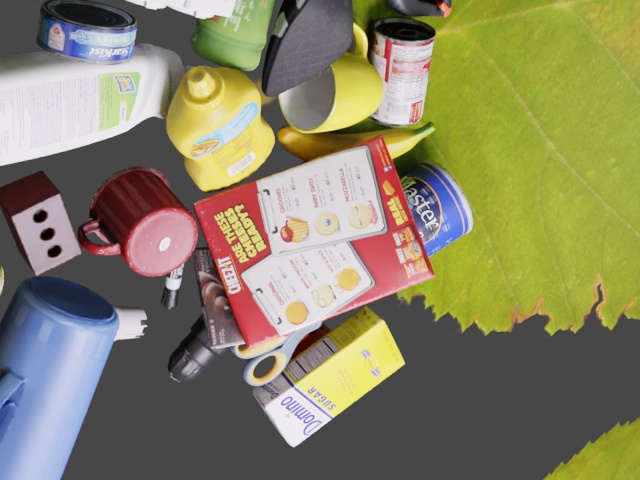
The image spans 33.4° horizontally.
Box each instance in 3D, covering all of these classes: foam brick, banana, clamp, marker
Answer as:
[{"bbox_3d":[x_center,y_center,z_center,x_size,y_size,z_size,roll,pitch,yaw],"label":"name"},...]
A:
[{"bbox_3d":[-0.272,-0.017,1.034,0.053,0.051,0.078,-28,132,-19],"label":"foam brick"},{"bbox_3d":[0.031,-0.110,1.195,0.197,0.037,0.070,-7,145,-28],"label":"banana"},{"bbox_3d":[0.092,-0.297,1.118,0.171,0.039,0.120,22,111,-47],"label":"clamp"},{"bbox_3d":[-0.157,0.023,1.170,0.020,0.020,0.121,-6,123,-33],"label":"marker"}]

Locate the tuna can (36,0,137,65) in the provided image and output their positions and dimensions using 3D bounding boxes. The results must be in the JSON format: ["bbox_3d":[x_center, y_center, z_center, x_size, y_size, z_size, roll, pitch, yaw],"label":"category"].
[{"bbox_3d":[-0.205,-0.185,0.942,0.085,0.086,0.034,-4,120,-35],"label":"tuna can"}]

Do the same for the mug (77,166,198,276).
[{"bbox_3d":[-0.186,-0.013,1.078,0.117,0.082,0.093,-16,128,-28],"label":"mug"}]

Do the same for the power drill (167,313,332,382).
[{"bbox_3d":[-0.072,0.125,1.276,0.184,0.057,0.187,-46,136,0],"label":"power drill"}]

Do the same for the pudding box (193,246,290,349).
[{"bbox_3d":[-0.088,0.058,1.180,0.090,0.039,0.113,-9,89,-13],"label":"pudding box"}]

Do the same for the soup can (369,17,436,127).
[{"bbox_3d":[0.086,-0.184,1.170,0.068,0.069,0.102,-14,127,-29],"label":"soup can"}]

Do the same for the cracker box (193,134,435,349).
[{"bbox_3d":[-0.007,0.001,1.137,0.213,0.072,0.164,-21,89,-6],"label":"cracker box"}]

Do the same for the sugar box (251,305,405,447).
[{"bbox_3d":[0.012,0.166,1.292,0.176,0.048,0.093,-38,133,-11],"label":"sugar box"}]

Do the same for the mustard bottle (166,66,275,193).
[{"bbox_3d":[-0.100,-0.115,1.033,0.096,0.058,0.191,-35,162,-7],"label":"mustard bottle"}]

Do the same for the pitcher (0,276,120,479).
[{"bbox_3d":[-0.301,0.166,1.081,0.144,0.149,0.243,17,105,-33],"label":"pitcher"}]

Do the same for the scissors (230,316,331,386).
[{"bbox_3d":[-0.017,0.115,1.261,0.201,0.016,0.096,-12,123,-31],"label":"scissors"}]

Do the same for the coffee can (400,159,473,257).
[{"bbox_3d":[0.096,-0.017,1.269,0.140,0.103,0.103,-32,134,-14],"label":"coffee can"}]

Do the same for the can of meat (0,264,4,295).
[{"bbox_3d":[-0.360,0.060,1.019,0.083,0.057,0.102,7,115,-37],"label":"can of meat"}]

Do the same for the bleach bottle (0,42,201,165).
[{"bbox_3d":[-0.222,-0.127,0.988,0.250,0.068,0.103,-13,129,-33],"label":"bleach bottle"}]
